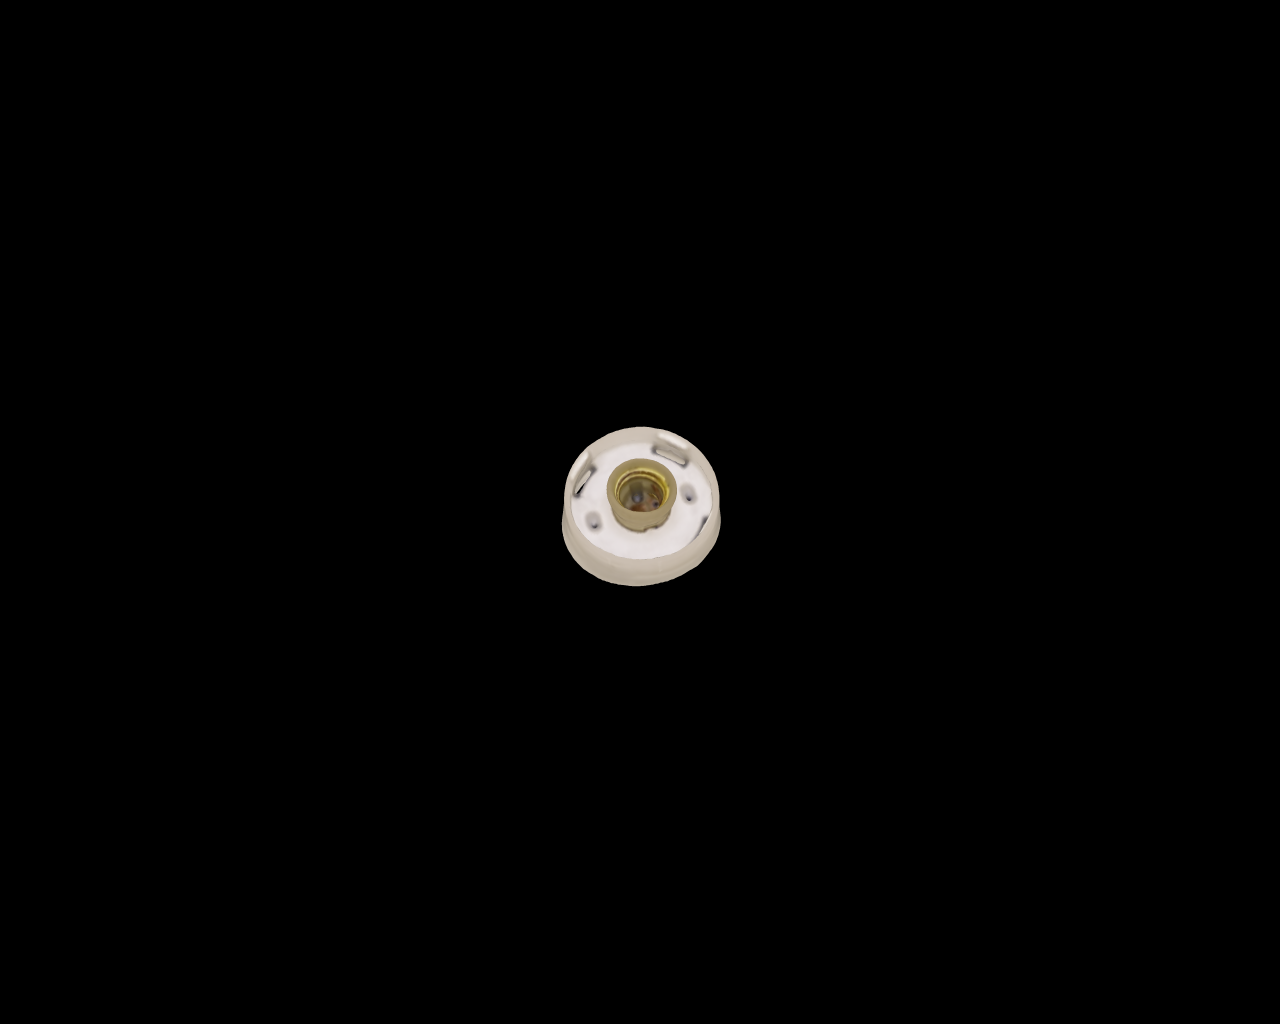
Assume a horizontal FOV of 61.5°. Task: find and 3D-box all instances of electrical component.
[{"bbox_3d":[0.001,-0.003,0.650,0.099,0.099,0.064,0,-25,0],"label":"electrical component"}]
